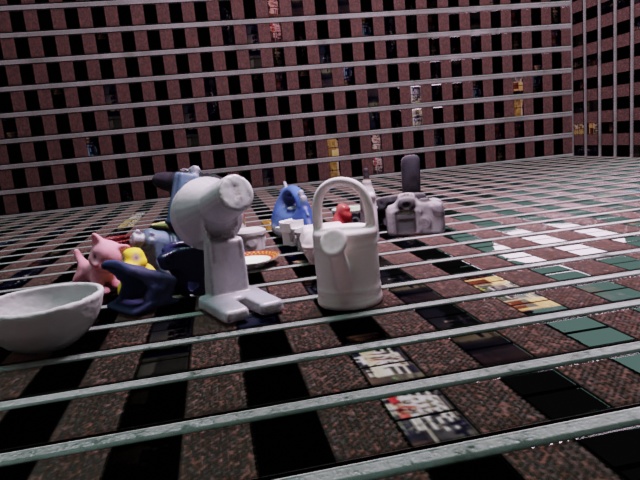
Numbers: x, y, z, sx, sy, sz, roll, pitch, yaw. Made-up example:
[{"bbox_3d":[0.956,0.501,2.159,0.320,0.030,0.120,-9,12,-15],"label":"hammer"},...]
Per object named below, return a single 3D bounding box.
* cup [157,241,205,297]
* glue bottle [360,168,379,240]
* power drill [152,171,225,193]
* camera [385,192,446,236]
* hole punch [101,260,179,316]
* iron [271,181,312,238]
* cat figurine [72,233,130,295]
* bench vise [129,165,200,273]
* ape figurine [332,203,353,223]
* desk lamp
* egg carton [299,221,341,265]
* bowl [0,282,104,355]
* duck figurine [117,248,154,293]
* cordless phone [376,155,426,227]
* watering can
[{"bbox_3d":[-0.232,0.054,0.999,0.091,0.095,0.118,0,12,29],"label":"cup"},{"bbox_3d":[0.116,-0.085,1.368,0.037,0.173,0.078,-7,10,-6],"label":"glue bottle"},{"bbox_3d":[-0.276,-0.061,1.338,0.229,0.208,0.076,-3,11,13],"label":"power drill"},{"bbox_3d":[0.236,-0.072,1.434,0.143,0.101,0.137,-4,10,8],"label":"camera"},{"bbox_3d":[-0.301,0.070,0.961,0.108,0.091,0.101,5,14,43],"label":"hole punch"},{"bbox_3d":[-0.059,-0.081,1.522,0.119,0.141,0.257,-9,11,-18],"label":"iron"},{"bbox_3d":[-0.425,0.042,1.102,0.127,0.118,0.067,0,12,26],"label":"cat figurine"},{"bbox_3d":[-0.293,-0.042,1.208,0.121,0.220,0.208,0,12,29],"label":"bench vise"},{"bbox_3d":[0.058,-0.043,1.394,0.075,0.092,0.078,1,12,33],"label":"ape figurine"},{"bbox_3d":[-0.149,0.002,0.908,0.118,0.213,0.202,-12,12,-30],"label":"desk lamp"},{"bbox_3d":[0.011,0.004,1.219,0.107,0.069,0.150,-6,10,-5],"label":"egg carton"},{"bbox_3d":[-0.384,0.115,0.801,0.167,0.075,0.167,-5,10,1],"label":"bowl"},{"bbox_3d":[-0.343,0.055,1.075,0.077,0.086,0.104,-4,10,10],"label":"duck figurine"},{"bbox_3d":[0.212,-0.134,1.550,0.148,0.185,0.094,-7,11,-10],"label":"cordless phone"},{"bbox_3d":[0.039,0.003,0.863,0.101,0.194,0.172,-7,10,-8],"label":"watering can"}]
